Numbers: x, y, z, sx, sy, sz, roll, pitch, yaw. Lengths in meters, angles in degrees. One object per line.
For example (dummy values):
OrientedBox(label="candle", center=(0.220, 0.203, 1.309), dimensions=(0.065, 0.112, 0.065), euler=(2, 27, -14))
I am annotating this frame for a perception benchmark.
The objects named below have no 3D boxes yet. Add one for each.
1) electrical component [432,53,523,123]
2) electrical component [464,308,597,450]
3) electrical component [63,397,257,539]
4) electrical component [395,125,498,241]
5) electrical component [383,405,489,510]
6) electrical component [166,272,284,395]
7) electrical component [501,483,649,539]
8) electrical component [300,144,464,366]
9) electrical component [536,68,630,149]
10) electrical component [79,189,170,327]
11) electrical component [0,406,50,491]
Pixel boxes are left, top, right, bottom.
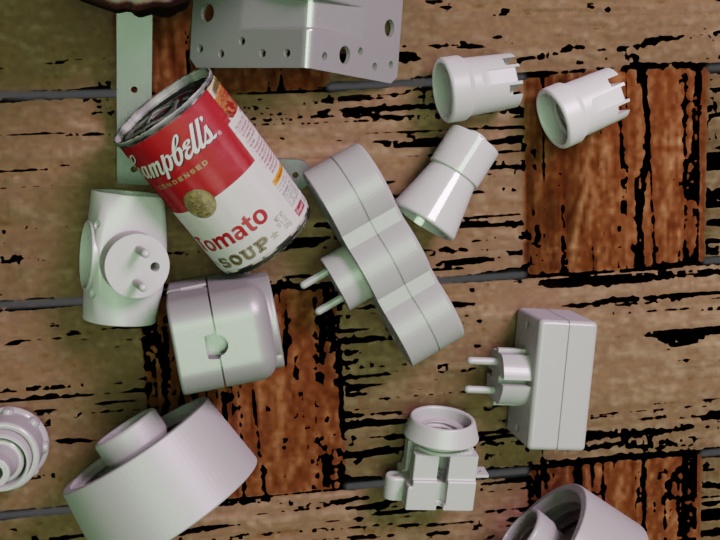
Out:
OrientedBox(label="electrical component", center=(0.072, -0.114, 0.663), dimensions=(0.046, 0.040, 0.040), euler=(-10, 99, -13))
OrientedBox(label="electrical component", center=(0.104, 0.069, 0.689), dimensions=(0.076, 0.047, 0.083), euler=(3, 97, -10))
OrientedBox(label="electrical component", center=(-0.122, 0.116, 0.630), dimensions=(0.108, 0.108, 0.060), euler=(-32, 96, -4))
OrientedBox(label="electrical component", center=(0.056, -0.056, 0.668), dimensions=(0.044, 0.044, 0.065), euler=(33, 87, -12))
OrientedBox(label="electrical component", center=(0.050, 0.120, 0.689), dimensions=(0.066, 0.048, 0.055), euler=(3, 105, -10))
OrientedBox(label="electrical component", center=(-0.079, 0.033, 0.629), dimensions=(0.059, 0.095, 0.053), euler=(-10, 99, -8))
OrientedBox(label="electrical component", center=(0.122, 0.185, 0.681), dimensions=(0.060, 0.108, 0.108), euler=(40, 90, -6))
OrientedBox(label="electrical component", center=(0.000, 0.000, 0.660), dimensions=(0.074, 0.052, 0.138), euler=(-30, 102, -4))
OrientedBox(label="electrical component", center=(0.141, -0.103, 0.677), dimensions=(0.046, 0.040, 0.040), euler=(-24, 101, -12))
OrientedBox(label="electrical component", center=(-0.134, -0.005, 0.623), dimensions=(0.044, 0.079, 0.077), euler=(3, 97, -24))
OrientedBox(label="electrical component", center=(-0.211, 0.110, 0.634), dimensions=(0.048, 0.062, 0.048), euler=(-1, 98, -9))
